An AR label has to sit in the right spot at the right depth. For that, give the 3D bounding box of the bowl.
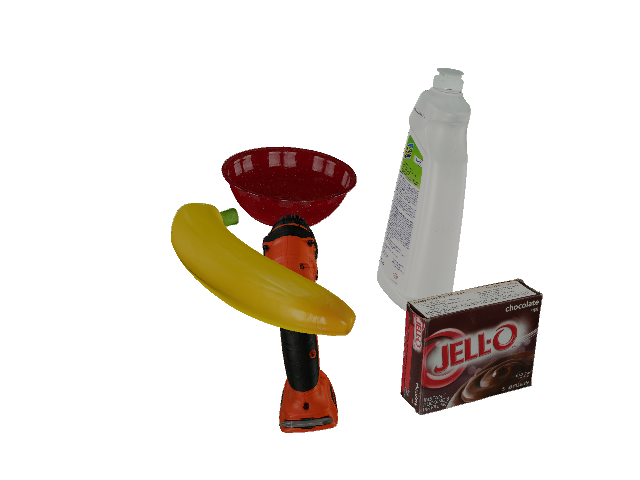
[{"bbox_3d":[-0.039,-0.058,1.276,0.162,0.055,0.162,5,26,-3],"label":"bowl"}]

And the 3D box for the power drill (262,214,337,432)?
[{"bbox_3d":[-0.022,0.077,1.037,0.057,0.188,0.184,-7,15,3],"label":"power drill"}]

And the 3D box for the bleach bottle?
[{"bbox_3d":[0.119,-0.055,1.133,0.068,0.251,0.103,0,23,-22],"label":"bleach bottle"}]

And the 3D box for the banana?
[{"bbox_3d":[-0.050,0.011,0.673,0.069,0.037,0.198,-10,26,-24],"label":"banana"}]

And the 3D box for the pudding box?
[{"bbox_3d":[0.123,0.086,0.875,0.113,0.090,0.039,-12,29,-25],"label":"pudding box"}]
